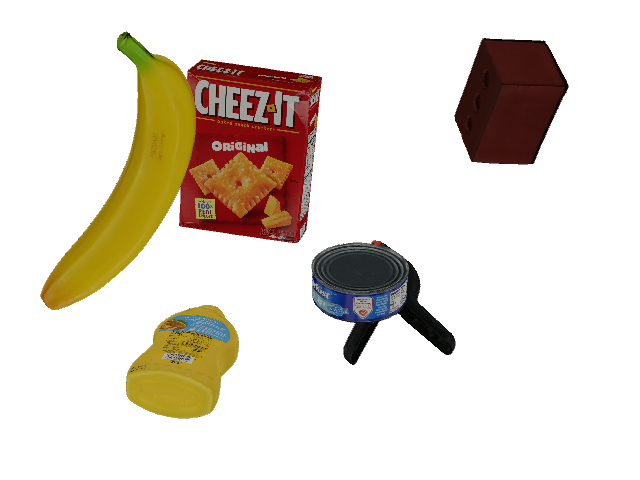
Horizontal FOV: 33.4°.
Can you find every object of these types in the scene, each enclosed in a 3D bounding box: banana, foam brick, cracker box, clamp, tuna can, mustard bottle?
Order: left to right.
[{"bbox_3d":[-0.121,-0.038,0.672,0.069,0.198,0.037,9,29,-26],"label":"banana"},{"bbox_3d":[-0.143,0.123,1.187,0.096,0.058,0.191,8,25,7],"label":"mustard bottle"},{"bbox_3d":[-0.093,-0.113,1.380,0.164,0.214,0.072,9,23,8],"label":"cracker box"},{"bbox_3d":[0.034,0.037,0.944,0.086,0.034,0.086,1,29,0],"label":"tuna can"},{"bbox_3d":[0.086,0.069,1.190,0.120,0.171,0.039,5,-43,-3],"label":"clamp"},{"bbox_3d":[0.136,-0.100,0.774,0.051,0.053,0.078,-2,-42,-15],"label":"foam brick"}]
